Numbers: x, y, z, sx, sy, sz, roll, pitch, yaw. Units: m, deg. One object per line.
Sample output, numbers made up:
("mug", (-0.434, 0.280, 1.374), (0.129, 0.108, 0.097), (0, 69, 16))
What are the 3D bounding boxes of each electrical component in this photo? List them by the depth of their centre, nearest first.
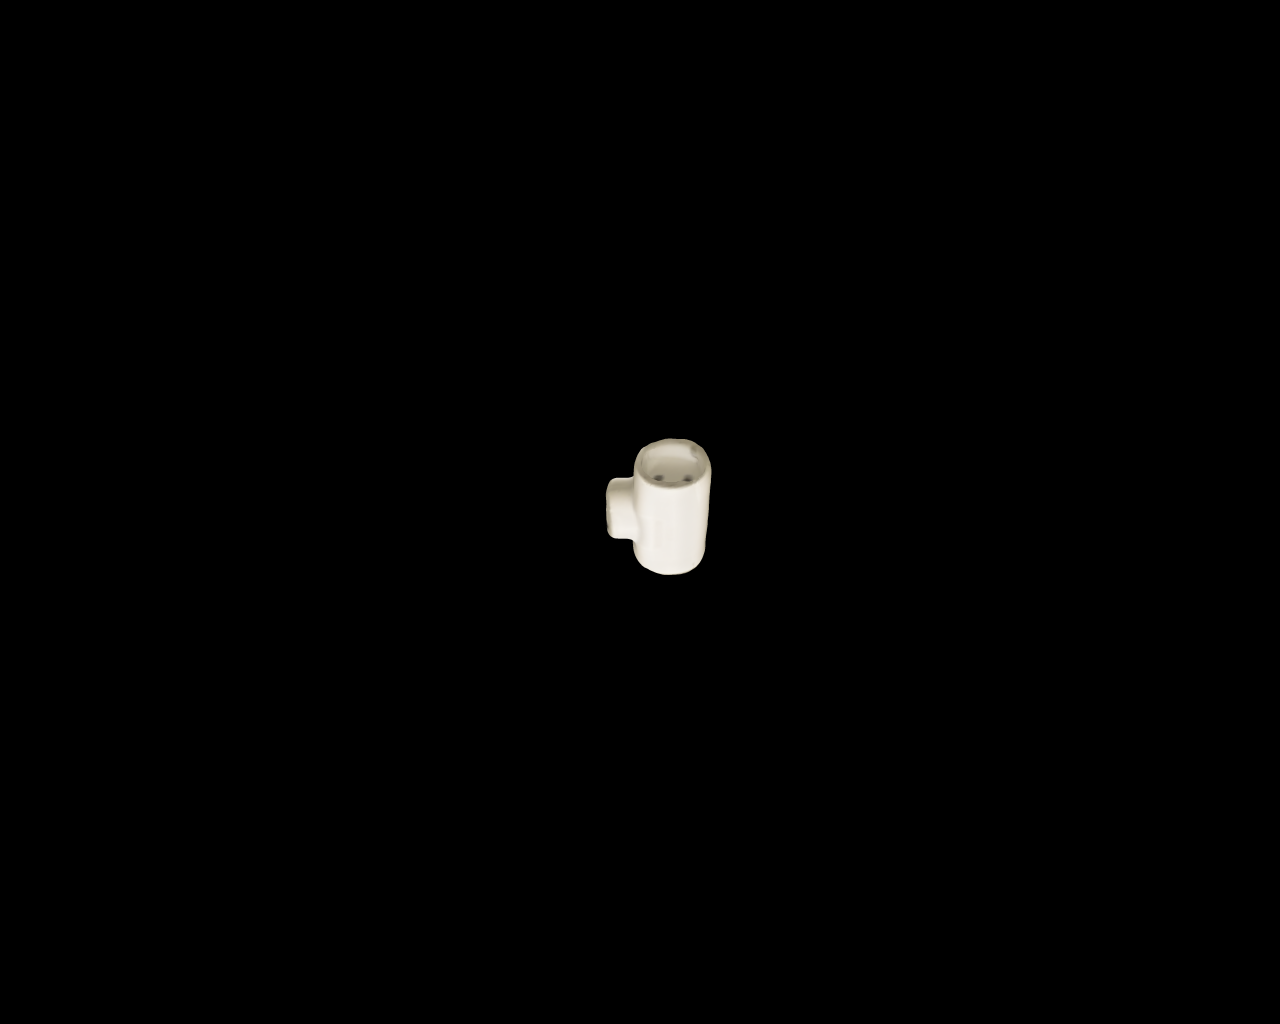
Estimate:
("electrical component", (0.001, -0.003, 0.650), (0.079, 0.043, 0.077), (0, -43, 0))
